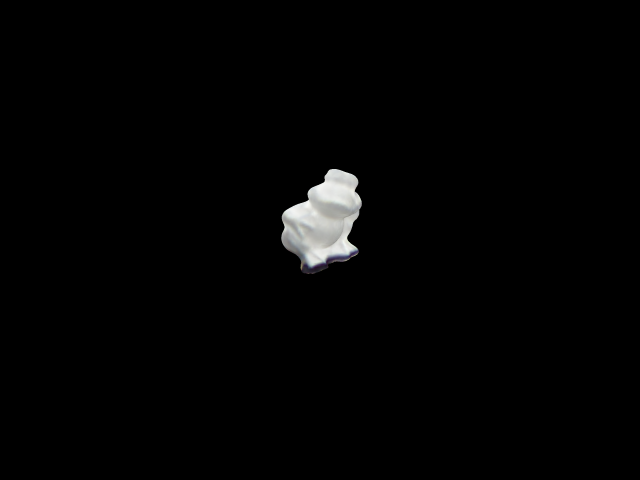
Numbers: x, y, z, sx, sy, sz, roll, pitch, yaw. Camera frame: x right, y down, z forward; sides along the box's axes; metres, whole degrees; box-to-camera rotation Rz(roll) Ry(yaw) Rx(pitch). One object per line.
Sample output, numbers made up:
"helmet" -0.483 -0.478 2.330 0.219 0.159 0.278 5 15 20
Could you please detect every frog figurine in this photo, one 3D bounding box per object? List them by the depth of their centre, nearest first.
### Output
"frog figurine" 0.003 -0.043 0.850 0.138 0.157 0.124 -7 23 -18
